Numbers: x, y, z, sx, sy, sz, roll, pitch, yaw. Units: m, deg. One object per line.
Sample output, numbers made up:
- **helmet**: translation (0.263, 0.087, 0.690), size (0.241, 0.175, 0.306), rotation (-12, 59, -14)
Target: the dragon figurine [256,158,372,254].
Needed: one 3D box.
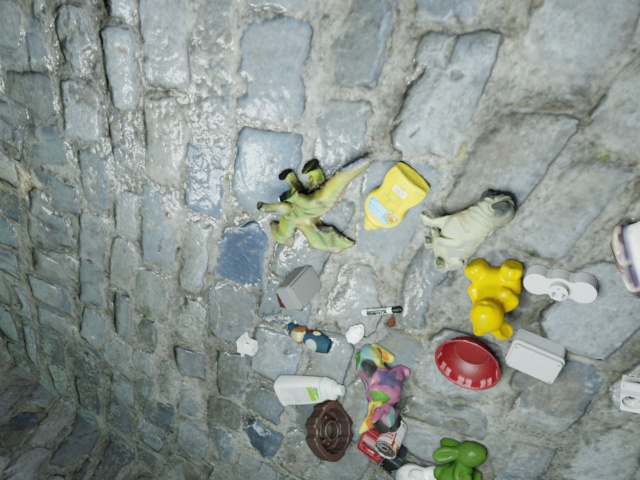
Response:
- **dragon figurine**: translation (0.004, -0.064, 1.277), size (0.408, 0.125, 0.239), rotation (-10, 131, 39)

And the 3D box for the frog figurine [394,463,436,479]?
- **frog figurine**: translation (0.310, 0.724, 1.572), size (0.158, 0.135, 0.125), rotation (-43, 49, 11)

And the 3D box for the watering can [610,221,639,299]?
- **watering can**: translation (0.621, -0.009, 0.885), size (0.223, 0.106, 0.343), rotation (-13, 112, 38)
